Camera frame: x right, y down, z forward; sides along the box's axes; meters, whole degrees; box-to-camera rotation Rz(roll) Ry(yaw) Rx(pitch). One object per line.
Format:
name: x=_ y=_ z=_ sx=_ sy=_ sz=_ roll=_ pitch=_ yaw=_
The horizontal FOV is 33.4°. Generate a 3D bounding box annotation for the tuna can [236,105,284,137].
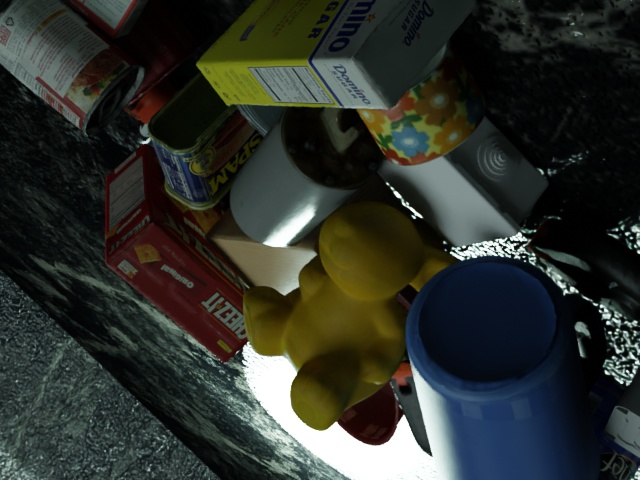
tuna can: x=-0.028 y=-0.108 z=0.850 sx=0.086 sy=0.033 sz=0.086 roll=34 pitch=160 yaw=14

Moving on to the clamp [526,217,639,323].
clamp: x=0.220 y=0.041 z=0.720 sx=0.172 sy=0.039 sz=0.120 roll=34 pitch=162 yaw=39

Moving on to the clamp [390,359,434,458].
clamp: x=0.124 y=0.172 z=0.948 sx=0.036 sy=0.164 sz=0.209 roll=-14 pitch=146 yaw=33

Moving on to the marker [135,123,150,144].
marker: x=-0.174 y=-0.122 z=1.109 sx=0.020 sy=0.020 sz=0.121 roll=43 pitch=161 yaw=-9

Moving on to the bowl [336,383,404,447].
bowl: x=0.052 y=0.142 z=1.170 sx=0.162 sy=0.055 sz=0.162 roll=33 pitch=134 yaw=43

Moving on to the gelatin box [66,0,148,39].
gelatin box: x=-0.154 y=-0.207 z=0.793 sx=0.073 sy=0.089 sz=0.030 roll=39 pitch=-157 yaw=1

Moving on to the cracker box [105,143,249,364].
cracker box: x=-0.140 y=0.006 z=1.103 sx=0.164 sy=0.072 sz=0.214 roll=44 pitch=-169 yaw=-26

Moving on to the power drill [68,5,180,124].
power drill: x=-0.228 y=-0.170 z=0.999 sx=0.188 sy=0.057 sz=0.184 roll=25 pitch=170 yaw=42

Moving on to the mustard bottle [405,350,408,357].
mustard bottle: x=0.108 y=0.115 z=1.060 sx=0.096 sy=0.058 sz=0.191 roll=17 pitch=151 yaw=53

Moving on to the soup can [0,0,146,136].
soup can: x=-0.193 y=-0.137 z=0.809 sx=0.102 sy=0.068 sz=0.068 roll=40 pitch=161 yaw=2

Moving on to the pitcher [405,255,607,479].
pitcher: x=0.140 y=0.108 z=0.776 sx=0.145 sy=0.149 sz=0.242 roll=-5 pitch=146 yaw=12

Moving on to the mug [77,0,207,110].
mug: x=-0.153 y=-0.171 z=0.881 sx=0.081 sy=0.093 sz=0.117 roll=50 pitch=-165 yaw=-14

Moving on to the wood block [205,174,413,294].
wood block: x=-0.006 y=0.001 z=0.967 sx=0.090 sy=0.090 sz=0.206 roll=48 pitch=159 yaw=-23

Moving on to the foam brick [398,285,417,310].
foam brick: x=0.100 y=0.056 z=0.951 sx=0.078 sy=0.053 sz=0.051 roll=43 pitch=160 yaw=-12

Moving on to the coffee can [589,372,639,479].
coffee can: x=0.212 y=0.192 z=0.913 sx=0.103 sy=0.140 sz=0.103 roll=34 pitch=160 yaw=14

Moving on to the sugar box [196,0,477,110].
sugar box: x=0.004 y=-0.127 z=0.662 sx=0.048 sy=0.093 sz=0.177 roll=49 pitch=158 yaw=-27

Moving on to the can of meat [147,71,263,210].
can of meat: x=-0.095 y=-0.090 z=0.913 sx=0.057 sy=0.102 sz=0.084 roll=32 pitch=157 yaw=23
